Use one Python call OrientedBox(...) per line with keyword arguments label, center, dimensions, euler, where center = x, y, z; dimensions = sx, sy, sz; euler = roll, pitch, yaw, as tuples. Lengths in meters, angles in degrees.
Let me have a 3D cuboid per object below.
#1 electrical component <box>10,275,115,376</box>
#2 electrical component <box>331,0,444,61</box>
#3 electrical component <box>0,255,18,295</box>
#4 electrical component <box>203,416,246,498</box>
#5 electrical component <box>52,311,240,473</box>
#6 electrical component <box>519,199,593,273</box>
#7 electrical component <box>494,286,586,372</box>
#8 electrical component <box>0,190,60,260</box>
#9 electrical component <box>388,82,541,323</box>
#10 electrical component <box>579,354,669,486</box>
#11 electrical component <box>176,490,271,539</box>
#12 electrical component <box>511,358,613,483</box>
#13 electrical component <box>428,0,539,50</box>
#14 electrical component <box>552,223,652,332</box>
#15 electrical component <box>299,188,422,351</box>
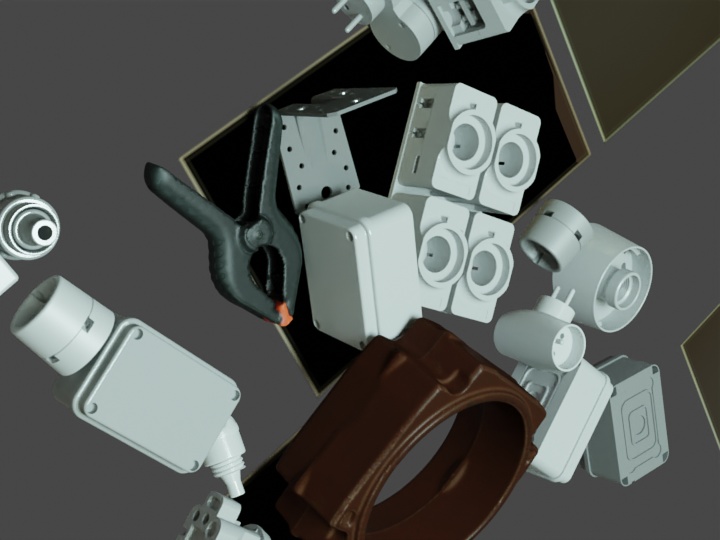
OrientedBox(label="electrical component", center=(-0.205, 0.037, 0.737), dimensions=(0.047, 0.055, 0.055), euler=(44, 72, -28))
OrientedBox(label="electrical component", center=(0.006, -0.220, 0.850), dimensions=(0.073, 0.052, 0.138), euler=(-50, 122, -19))
OrientedBox(label="electrical component", center=(-0.253, -0.003, 0.681), dimensions=(0.047, 0.077, 0.065), euler=(-45, 120, -22))
OrientedBox(label="electrical component", center=(-0.104, 0.145, 0.830), dimensions=(0.035, 0.035, 0.061), euler=(-17, 86, -33))
OrientedBox(label="electrical component", center=(-0.153, 0.089, 0.781), dimensions=(0.113, 0.057, 0.078), euler=(38, 75, -34))
OrientedBox(label="electrical component", center=(0.182, -0.031, 1.008), dimensions=(0.047, 0.055, 0.055), euler=(-49, 122, -15))
OrientedBox(label="electrical component", center=(0.175, 0.050, 0.999), dimensions=(0.044, 0.077, 0.079), euler=(39, 74, -34))
OrientedBox(label="electrical component", center=(-0.219, -0.027, 0.711), dimensions=(0.048, 0.062, 0.048), euler=(-6, 101, -35))
OrientedBox(label="electrical component", center=(0.085, -0.057, 0.928), dimensions=(0.105, 0.060, 0.186), euler=(15, 88, -37))
OrientedBox(label="electrical component", center=(0.262, 0.151, 1.091), dimensions=(0.078, 0.057, 0.113), euler=(-22, 109, -32))
OrientedBox(label="electrical component", center=(-0.106, 0.219, 0.836), dimensions=(0.057, 0.058, 0.078), euler=(32, 78, -32))
OrientedBox(label="electrical component", center=(0.178, 0.135, 1.014), dimensions=(0.057, 0.078, 0.113), euler=(37, 76, -33))
OrientedBox(label="electrical component", center=(0.114, -0.281, 0.880), dimensions=(0.105, 0.060, 0.186), euler=(56, 47, -28))
OrientedBox(label="electrical component", center=(0.240, 0.010, 1.064), dimensions=(0.099, 0.064, 0.099), euler=(-19, 122, -35))
OrientedBox(label="electrical component", center=(0.000, 0.000, 0.857), dimensions=(0.057, 0.078, 0.113), euler=(-24, 120, -34))
